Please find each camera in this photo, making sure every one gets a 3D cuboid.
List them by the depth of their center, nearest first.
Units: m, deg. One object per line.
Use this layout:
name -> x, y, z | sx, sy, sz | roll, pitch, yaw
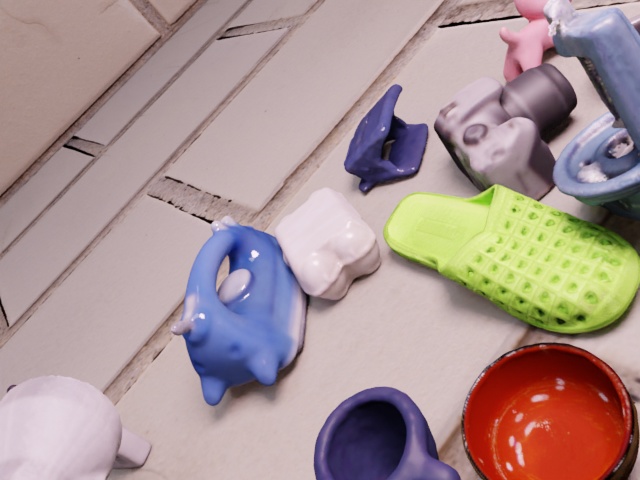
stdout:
camera -> 0.202, -0.125, 0.604 | 0.137, 0.101, 0.143 | -36, 34, 8

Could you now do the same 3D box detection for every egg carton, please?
egg carton -> 0.006, 0.002, 0.688 | 0.107, 0.070, 0.150 | -40, 34, 3

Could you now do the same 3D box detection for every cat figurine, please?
cat figurine -> 0.260, -0.273, 0.695 | 0.128, 0.118, 0.067 | -50, 35, -11

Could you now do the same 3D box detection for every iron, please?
iron -> -0.099, 0.052, 0.674 | 0.118, 0.142, 0.258 | -25, 38, 24

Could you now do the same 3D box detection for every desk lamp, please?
desk lamp -> -0.206, 0.246, 0.501 | 0.118, 0.214, 0.202 | -39, 34, 5

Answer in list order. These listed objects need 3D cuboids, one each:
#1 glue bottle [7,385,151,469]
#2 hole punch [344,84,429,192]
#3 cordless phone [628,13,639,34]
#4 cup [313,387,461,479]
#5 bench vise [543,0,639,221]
glue bottle -> -0.277, 0.209, 0.650 | 0.078, 0.174, 0.037 | -15, 42, 34
hole punch -> 0.076, -0.133, 0.749 | 0.100, 0.091, 0.109 | -13, 43, 36
cordless phone -> 0.318, -0.243, 0.544 | 0.147, 0.186, 0.094 | -21, 39, 28
cup -> 0.065, 0.171, 0.419 | 0.117, 0.095, 0.092 | 2, 54, 46
bench vise -> 0.248, -0.080, 0.401 | 0.206, 0.220, 0.121 | 17, 64, 52
